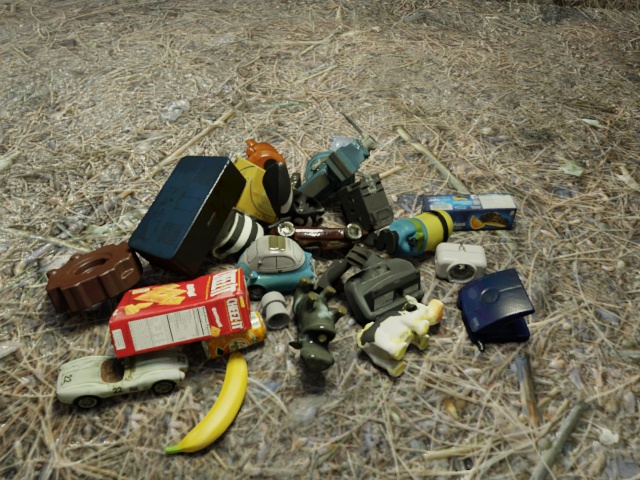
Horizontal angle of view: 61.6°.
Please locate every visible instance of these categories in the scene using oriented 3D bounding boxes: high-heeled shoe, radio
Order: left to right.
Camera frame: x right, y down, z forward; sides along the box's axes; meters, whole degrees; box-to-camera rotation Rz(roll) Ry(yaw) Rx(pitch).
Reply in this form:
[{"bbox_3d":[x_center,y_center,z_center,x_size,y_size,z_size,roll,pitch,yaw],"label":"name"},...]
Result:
[{"bbox_3d":[-0.249,-0.052,1.011,0.131,0.073,0.229,10,61,31],"label":"radio"},{"bbox_3d":[-0.038,-0.092,1.093,0.145,0.248,0.086,-21,67,-20],"label":"high-heeled shoe"}]

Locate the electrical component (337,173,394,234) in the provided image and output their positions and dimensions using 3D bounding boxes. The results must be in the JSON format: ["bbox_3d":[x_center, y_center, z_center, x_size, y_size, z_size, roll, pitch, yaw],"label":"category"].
[{"bbox_3d":[0.092,-0.068,1.146,0.058,0.134,0.115,-18,86,-25],"label":"electrical component"}]

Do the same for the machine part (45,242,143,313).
[{"bbox_3d":[-0.415,0.064,0.991,0.179,0.056,0.179,-14,24,6],"label":"machine part"}]

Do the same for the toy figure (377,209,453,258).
[{"bbox_3d":[0.201,-0.013,1.097,0.180,0.089,0.082,-7,43,-37],"label":"toy figure"}]

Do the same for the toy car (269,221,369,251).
[{"bbox_3d":[-0.002,-0.003,1.096,0.202,0.089,0.053,3,71,-8],"label":"toy car"}]

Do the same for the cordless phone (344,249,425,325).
[{"bbox_3d":[0.097,0.072,1.037,0.146,0.088,0.184,-21,33,-23],"label":"cordless phone"}]

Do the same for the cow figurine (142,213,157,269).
[{"bbox_3d":[-0.304,-0.033,1.135,0.127,0.085,0.195,-11,39,-5],"label":"cow figurine"}]

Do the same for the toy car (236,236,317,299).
[{"bbox_3d":[-0.087,0.044,1.033,0.162,0.102,0.109,-2,41,-1],"label":"toy car"}]

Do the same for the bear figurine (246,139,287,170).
[{"bbox_3d":[-0.148,-0.174,1.300,0.132,0.120,0.196,-54,22,1],"label":"bear figurine"}]

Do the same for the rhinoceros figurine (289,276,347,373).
[{"bbox_3d":[-0.013,0.144,0.913,0.073,0.112,0.190,25,20,-20],"label":"rhinoceros figurine"}]

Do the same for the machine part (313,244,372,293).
[{"bbox_3d":[0.039,0.055,1.010,0.039,0.139,0.084,47,46,-2],"label":"machine part"}]

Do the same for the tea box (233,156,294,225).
[{"bbox_3d":[-0.127,-0.097,1.136,0.068,0.098,0.169,31,4,32],"label":"tea box"}]

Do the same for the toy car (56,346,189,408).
[{"bbox_3d":[-0.313,0.214,0.860,0.202,0.056,0.074,-9,41,-11],"label":"toy car"}]

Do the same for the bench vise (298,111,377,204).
[{"bbox_3d":[0.049,-0.174,1.245,0.129,0.223,0.240,40,23,2],"label":"bench vise"}]

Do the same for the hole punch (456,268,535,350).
[{"bbox_3d":[0.315,0.118,0.966,0.116,0.092,0.142,-5,44,-1],"label":"hole punch"}]

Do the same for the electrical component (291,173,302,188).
[{"bbox_3d":[-0.059,-0.126,1.265,0.021,0.063,0.094,9,40,10],"label":"electrical component"}]

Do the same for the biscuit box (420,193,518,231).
[{"bbox_3d":[0.328,-0.061,1.197,0.203,0.062,0.059,-2,41,-3],"label":"biscuit box"}]

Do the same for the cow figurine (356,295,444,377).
[{"bbox_3d":[0.143,0.152,0.939,0.098,0.068,0.167,25,44,34],"label":"cow figurine"}]
